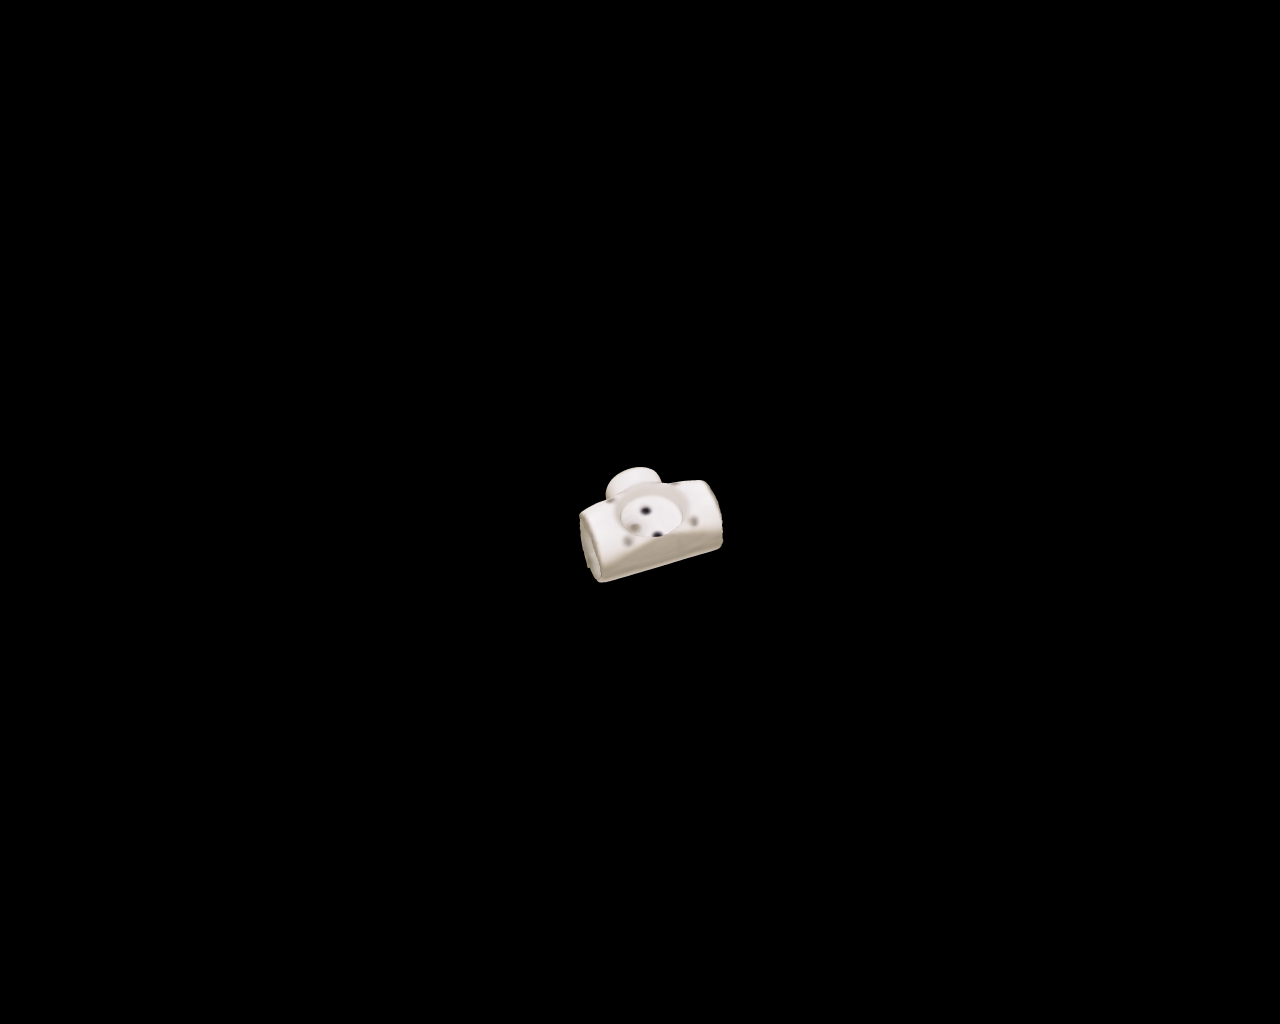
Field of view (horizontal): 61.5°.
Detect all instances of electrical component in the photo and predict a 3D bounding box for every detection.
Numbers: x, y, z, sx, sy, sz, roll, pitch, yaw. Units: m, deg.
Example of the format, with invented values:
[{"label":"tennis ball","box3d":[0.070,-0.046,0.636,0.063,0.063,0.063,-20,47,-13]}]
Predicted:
[{"label":"electrical component","box3d":[0.001,-0.003,0.650,0.077,0.079,0.044,-15,-35,-11]}]
